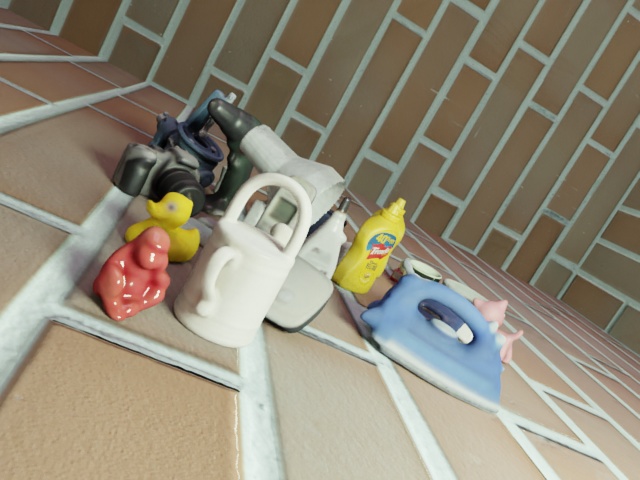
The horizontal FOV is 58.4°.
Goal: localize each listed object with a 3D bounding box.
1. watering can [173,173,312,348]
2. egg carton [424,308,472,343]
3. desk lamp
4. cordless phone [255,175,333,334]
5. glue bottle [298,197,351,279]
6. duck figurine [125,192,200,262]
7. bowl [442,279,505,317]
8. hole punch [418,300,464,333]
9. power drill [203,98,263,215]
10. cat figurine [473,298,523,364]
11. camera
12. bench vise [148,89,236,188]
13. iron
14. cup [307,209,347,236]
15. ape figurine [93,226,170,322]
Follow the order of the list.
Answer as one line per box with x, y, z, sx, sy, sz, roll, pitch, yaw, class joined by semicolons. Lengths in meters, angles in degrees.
-0.079;0.013;0.654;0.101;0.194;0.173;27;11;-9;watering can
0.246;0.169;1.109;0.150;0.069;0.107;32;11;13;egg carton
-0.089;-0.060;0.911;0.203;0.213;0.118;32;11;14;desk lamp
-0.037;0.017;0.768;0.147;0.185;0.094;32;11;16;cordless phone
0.009;0.003;0.978;0.078;0.173;0.037;26;11;-14;glue bottle
-0.203;-0.022;0.785;0.105;0.086;0.077;17;16;-49;duck figurine
0.356;0.166;1.387;0.167;0.074;0.167;28;11;-6;bowl
0.194;0.146;1.021;0.108;0.091;0.101;34;12;25;hole punch
-0.170;-0.151;1.128;0.075;0.208;0.230;36;13;33;power drill
0.378;0.185;1.241;0.067;0.117;0.127;17;17;-49;cat figurine
-0.257;-0.104;0.980;0.144;0.101;0.136;20;14;-41;camera
-0.283;-0.248;1.254;0.207;0.219;0.122;31;11;10;bench vise
0.198;0.146;0.897;0.258;0.141;0.119;31;11;8;iron
0.003;-0.024;1.298;0.091;0.095;0.118;31;11;7;cup
-0.185;0.028;0.585;0.078;0.092;0.076;21;14;-38;ape figurine
